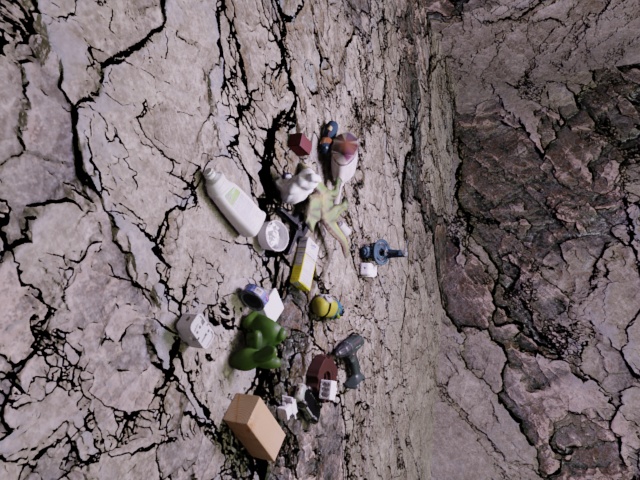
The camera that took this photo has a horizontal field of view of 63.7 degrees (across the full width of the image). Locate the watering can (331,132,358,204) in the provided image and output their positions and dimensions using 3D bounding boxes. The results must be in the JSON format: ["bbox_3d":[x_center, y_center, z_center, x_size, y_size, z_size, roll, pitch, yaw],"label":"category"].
[{"bbox_3d":[0.089,-0.281,2.060,0.220,0.104,0.354,88,13,-64],"label":"watering can"}]

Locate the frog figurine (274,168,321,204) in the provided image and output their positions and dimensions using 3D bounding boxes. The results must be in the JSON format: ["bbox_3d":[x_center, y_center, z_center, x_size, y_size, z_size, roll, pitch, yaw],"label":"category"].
[{"bbox_3d":[-0.061,-0.182,1.749,0.137,0.159,0.123,-1,93,-62],"label":"frog figurine"}]

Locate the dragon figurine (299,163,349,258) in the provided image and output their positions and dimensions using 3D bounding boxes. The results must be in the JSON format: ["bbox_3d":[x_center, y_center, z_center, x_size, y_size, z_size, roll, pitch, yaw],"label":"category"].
[{"bbox_3d":[0.006,-0.097,1.922,0.245,0.121,0.408,-24,100,-52],"label":"dragon figurine"}]
